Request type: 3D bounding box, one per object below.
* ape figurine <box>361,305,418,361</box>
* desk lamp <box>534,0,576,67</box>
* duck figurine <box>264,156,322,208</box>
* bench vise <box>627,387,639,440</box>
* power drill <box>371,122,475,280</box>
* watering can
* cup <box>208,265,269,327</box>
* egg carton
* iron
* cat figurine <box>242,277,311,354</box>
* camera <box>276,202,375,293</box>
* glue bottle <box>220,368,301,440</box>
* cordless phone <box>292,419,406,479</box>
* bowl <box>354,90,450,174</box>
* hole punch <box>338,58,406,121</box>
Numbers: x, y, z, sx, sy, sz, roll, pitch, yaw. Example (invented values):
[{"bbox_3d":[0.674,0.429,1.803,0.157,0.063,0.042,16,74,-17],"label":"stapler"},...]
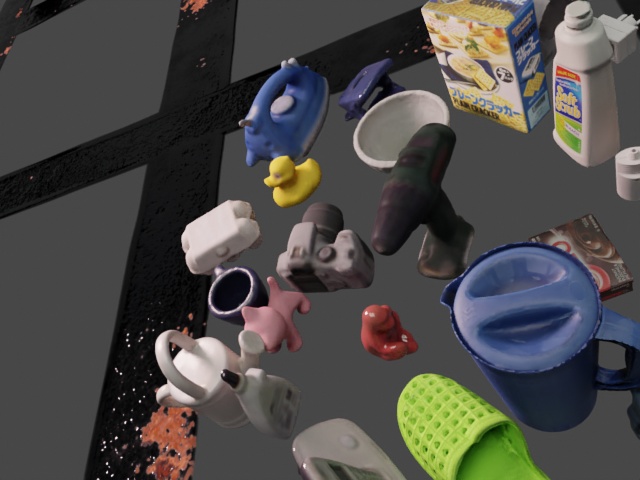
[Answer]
[{"bbox_3d":[0.086,0.121,0.787,0.076,0.092,0.078,-9,54,24],"label":"ape figurine"},{"bbox_3d":[0.322,-0.366,0.922,0.118,0.214,0.202,-46,49,-8],"label":"desk lamp"},{"bbox_3d":[-0.053,-0.119,1.038,0.104,0.086,0.077,-37,48,1],"label":"duck figurine"},{"bbox_3d":[0.334,0.189,0.516,0.121,0.220,0.206,-38,48,0],"label":"bench vise"},{"bbox_3d":[0.147,-0.035,0.786,0.075,0.209,0.230,3,60,31],"label":"power drill"},{"bbox_3d":[-0.157,0.184,0.807,0.173,0.195,0.100,-45,48,-6],"label":"watering can"},{"bbox_3d":[-0.124,0.095,0.919,0.092,0.095,0.117,-42,48,-4],"label":"cup"},{"bbox_3d":[-0.178,-0.003,1.036,0.150,0.070,0.107,-31,48,6],"label":"egg carton"},{"bbox_3d":[-0.069,-0.266,1.114,0.118,0.142,0.258,9,63,33],"label":"iron"},{"bbox_3d":[-0.073,0.117,0.859,0.067,0.118,0.128,-7,55,25],"label":"cat figurine"},{"bbox_3d":[0.008,0.003,0.908,0.142,0.101,0.137,-5,56,26],"label":"camera"},{"bbox_3d":[-0.082,0.207,0.763,0.037,0.174,0.078,-1,58,29],"label":"glue bottle"},{"bbox_3d":[0.016,0.260,0.664,0.094,0.186,0.147,-47,49,-8],"label":"cordless phone"},{"bbox_3d":[0.146,-0.169,0.972,0.167,0.075,0.167,-14,52,20],"label":"bowl"},{"bbox_3d":[0.088,-0.283,1.074,0.100,0.091,0.109,24,72,39],"label":"hole punch"}]
